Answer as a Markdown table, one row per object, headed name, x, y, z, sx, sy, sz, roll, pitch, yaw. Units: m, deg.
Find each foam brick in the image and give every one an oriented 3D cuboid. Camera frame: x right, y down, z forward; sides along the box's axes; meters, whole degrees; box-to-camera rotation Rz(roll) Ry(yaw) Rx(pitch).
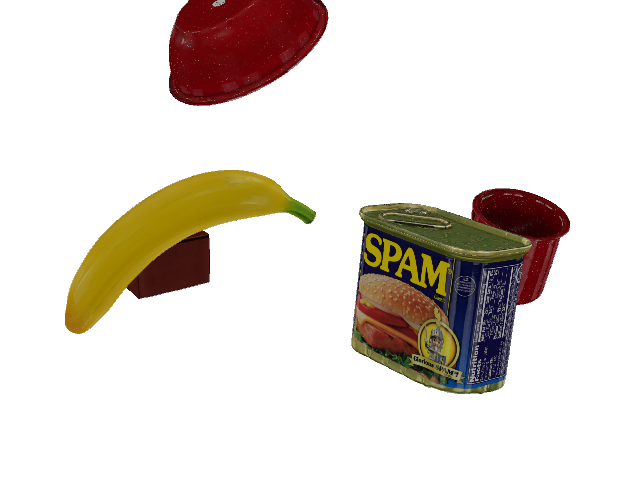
| name | x | y | z | sx | sy | sz | roll | pitch | yaw |
| --- | --- | --- | --- | --- | --- | --- | --- | --- | --- |
| foam brick | -0.154 | 0.017 | 1.048 | 0.078 | 0.051 | 0.053 | -13 | 24 | -28 |

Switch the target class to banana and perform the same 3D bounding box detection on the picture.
| name | x | y | z | sx | sy | sz | roll | pitch | yaw |
| --- | --- | --- | --- | --- | --- | --- | --- | --- | --- |
| banana | -0.105 | 0.000 | 0.745 | 0.198 | 0.069 | 0.037 | -25 | 13 | 8 |

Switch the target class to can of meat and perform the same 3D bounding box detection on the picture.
| name | x | y | z | sx | sy | sz | roll | pitch | yaw |
| --- | --- | --- | --- | --- | --- | --- | --- | --- | --- |
| can of meat | 0.064 | 0.031 | 0.604 | 0.057 | 0.084 | 0.102 | -7 | 19 | -38 |

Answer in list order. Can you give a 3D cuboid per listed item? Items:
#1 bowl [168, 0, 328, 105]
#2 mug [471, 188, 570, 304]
| name | x | y | z | sx | sy | sz | roll | pitch | yaw |
| --- | --- | --- | --- | --- | --- | --- | --- | --- | --- |
| bowl | -0.077 | -0.192 | 0.957 | 0.162 | 0.162 | 0.055 | 0 | -44 | 35 |
| mug | 0.177 | 0.001 | 1.029 | 0.093 | 0.081 | 0.117 | -6 | 35 | -25 |
